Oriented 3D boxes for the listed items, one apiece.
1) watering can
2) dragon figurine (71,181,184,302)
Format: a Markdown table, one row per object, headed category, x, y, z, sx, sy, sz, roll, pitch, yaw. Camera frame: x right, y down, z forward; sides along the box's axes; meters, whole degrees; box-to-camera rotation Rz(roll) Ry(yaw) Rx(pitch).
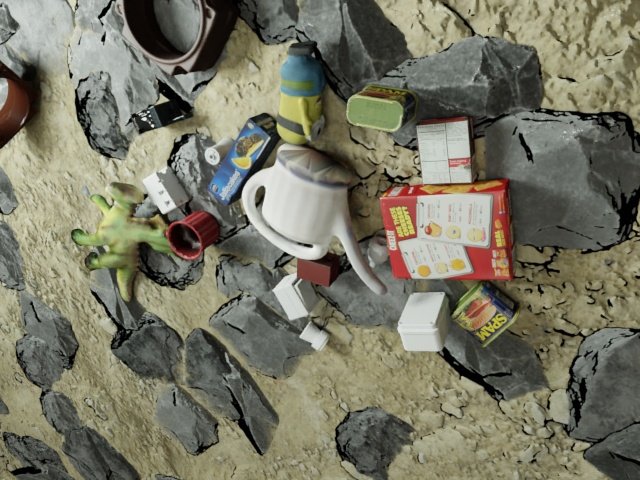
| category | x | y | z | sx | sy | sz | roll | pitch | yaw |
| --- | --- | --- | --- | --- | --- | --- | --- | --- | --- |
| watering can | 0.003 | -0.049 | 0.981 | 0.349 | 0.105 | 0.220 | 28 | 122 | 16 |
| dragon figurine | -0.441 | 0.017 | 1.242 | 0.243 | 0.125 | 0.400 | 6 | 133 | 18 |
